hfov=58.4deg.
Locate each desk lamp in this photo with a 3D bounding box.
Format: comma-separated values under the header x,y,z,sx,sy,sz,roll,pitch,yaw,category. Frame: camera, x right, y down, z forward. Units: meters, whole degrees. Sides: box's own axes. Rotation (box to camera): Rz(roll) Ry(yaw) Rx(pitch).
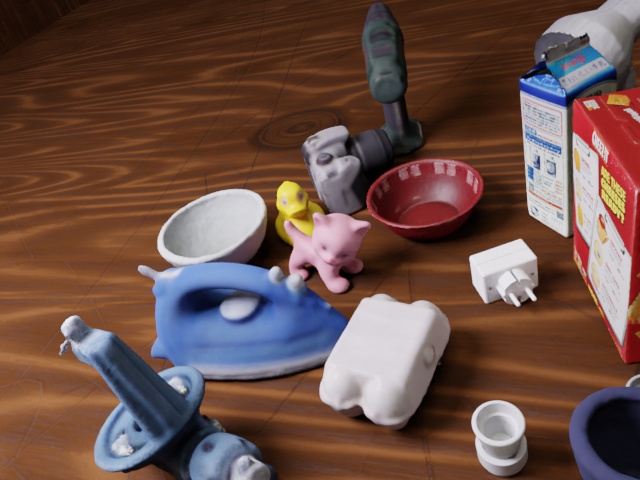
x,y,z,sx,sy,sz,roll,pitch,yaw,category
0.405,-0.237,0.793,0.203,0.214,0.117,-32,39,-17,desk lamp

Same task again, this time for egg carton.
x,y,z,sx,sy,sz,roll,pitch,yaw,category
0.071,0.124,0.602,0.107,0.069,0.150,7,44,30,egg carton

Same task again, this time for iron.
x,y,z,sx,sy,sz,roll,pitch,yaw,category
-0.085,0.076,0.669,0.257,0.142,0.118,-5,39,18,iron

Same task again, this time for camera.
x,y,z,sx,sy,sz,roll,pitch,yaw,category
0.049,-0.126,0.901,0.137,0.101,0.143,-21,37,-3,camera

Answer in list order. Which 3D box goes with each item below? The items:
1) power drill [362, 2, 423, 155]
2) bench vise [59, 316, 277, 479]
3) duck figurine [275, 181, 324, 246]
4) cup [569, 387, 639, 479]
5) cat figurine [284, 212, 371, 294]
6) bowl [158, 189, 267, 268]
x,y,z,sx,sy,sz,roll,pitch,yaw,category
0.116,-0.260,0.951,0.075,0.209,0.229,-11,38,11,power drill
-0.133,0.155,0.525,0.206,0.220,0.121,-1,40,22,bench vise
-0.037,-0.049,0.854,0.077,0.086,0.104,-21,37,-2,duck figurine
0.250,0.180,0.432,0.092,0.095,0.117,-35,40,-20,cup
0.007,0.003,0.742,0.127,0.118,0.067,13,47,35,cat figurine
-0.148,0.001,0.847,0.167,0.075,0.167,-12,37,9,bowl
